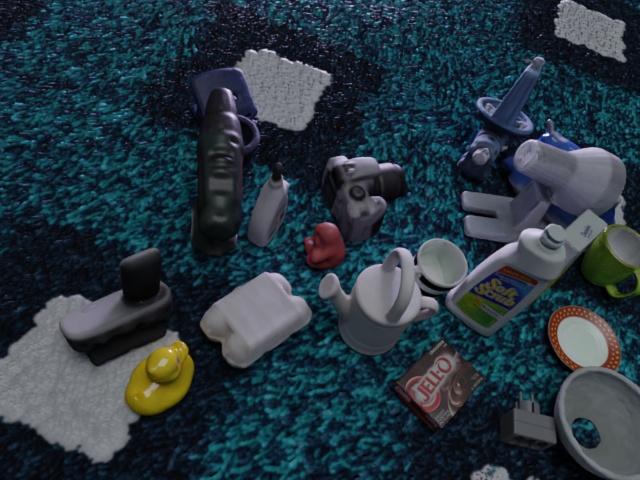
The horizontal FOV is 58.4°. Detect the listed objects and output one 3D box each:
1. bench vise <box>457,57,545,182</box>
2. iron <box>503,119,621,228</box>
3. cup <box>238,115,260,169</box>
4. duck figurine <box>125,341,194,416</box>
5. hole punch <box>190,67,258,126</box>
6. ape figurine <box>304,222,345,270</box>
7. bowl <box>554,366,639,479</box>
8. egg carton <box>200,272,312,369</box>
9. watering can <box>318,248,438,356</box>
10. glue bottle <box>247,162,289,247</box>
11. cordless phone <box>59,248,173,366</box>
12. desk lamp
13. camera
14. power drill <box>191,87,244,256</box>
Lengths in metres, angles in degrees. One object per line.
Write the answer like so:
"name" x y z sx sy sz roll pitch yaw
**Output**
"bench vise" 0.356 -0.223 1.082 0.121 0.219 0.207 17 55 -2
"iron" 0.481 -0.105 1.083 0.119 0.141 0.258 -31 69 -29
"cup" -0.160 -0.145 0.977 0.091 0.095 0.118 35 56 10
"duck figurine" -0.211 0.177 0.756 0.077 0.086 0.105 37 56 11
"hole punch" -0.172 -0.249 1.045 0.109 0.091 0.101 -22 65 -26
"ape figurine" 0.008 0.003 0.923 0.076 0.092 0.078 31 55 8
"bowl" 0.415 0.280 0.853 0.167 0.074 0.167 7 56 -10
"egg carton" -0.092 0.115 0.837 0.151 0.069 0.107 -33 70 -30
"watering can" 0.087 0.086 0.825 0.173 0.194 0.100 -11 60 -20
"glue bottle" -0.075 -0.062 0.896 0.037 0.173 0.078 29 55 6
"cordless phone" -0.268 0.075 0.749 0.148 0.185 0.094 -28 67 -28
"desk lamp" 0.384 -0.084 1.000 0.203 0.213 0.118 7 56 -9
"camera" 0.088 -0.088 0.998 0.137 0.101 0.143 -11 60 -20
"power drill" -0.155 -0.082 0.867 0.076 0.208 0.229 1 57 -13
